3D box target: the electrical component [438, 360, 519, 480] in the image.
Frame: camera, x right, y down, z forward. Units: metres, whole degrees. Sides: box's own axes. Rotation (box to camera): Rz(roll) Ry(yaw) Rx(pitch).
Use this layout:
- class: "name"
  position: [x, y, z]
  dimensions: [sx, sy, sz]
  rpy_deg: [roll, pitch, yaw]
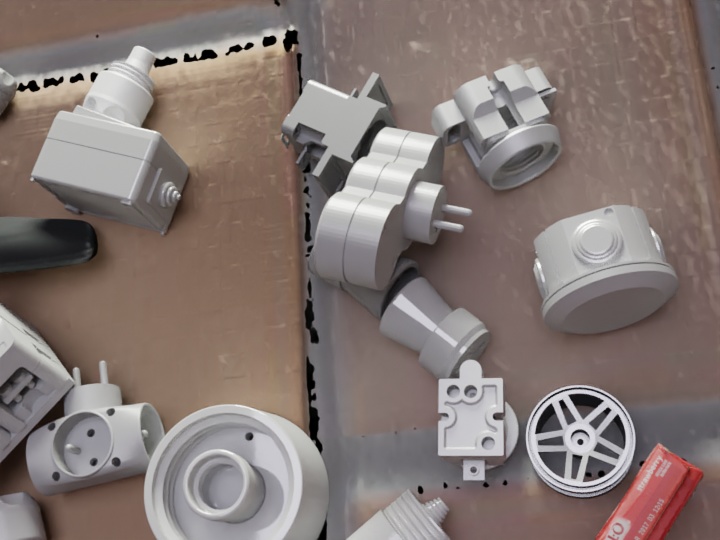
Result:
- class: "electrical component"
  position: [0.068, 0.092, 0.635]
  dimensions: [0.048, 0.055, 0.066]
  rpy_deg: [-2, 71, 12]

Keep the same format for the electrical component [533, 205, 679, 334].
- class: "electrical component"
  position: [0.143, 0.002, 0.637]
  dimensions: [0.080, 0.080, 0.051]
  rpy_deg: [-16, 63, 7]

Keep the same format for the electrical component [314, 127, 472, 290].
- class: "electrical component"
  position: [0.031, -0.037, 0.661]
  dimensions: [0.074, 0.052, 0.138]
  rpy_deg: [13, 37, 16]

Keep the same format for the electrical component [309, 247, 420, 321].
- class: "electrical component"
  position: [0.000, 0.000, 0.690]
  dimensions: [0.065, 0.044, 0.044]
  rpy_deg: [29, 80, 25]

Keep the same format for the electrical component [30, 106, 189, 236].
- class: "electrical component"
  position: [-0.163, -0.068, 0.737]
  dimensions: [0.096, 0.061, 0.061]
  rpy_deg: [14, 75, 16]

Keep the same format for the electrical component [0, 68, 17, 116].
- class: "electrical component"
  position: [-0.283, -0.122, 0.797]
  dimensions: [0.035, 0.035, 0.061]
  rpy_deg: [29, 82, 20]

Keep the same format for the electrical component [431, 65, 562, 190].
- class: "electrical component"
  position: [0.094, -0.089, 0.690]
  dimensions: [0.078, 0.058, 0.057]
  rpy_deg: [-22, 68, -9]

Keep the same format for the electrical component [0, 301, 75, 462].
- class: "electrical component"
  position: [-0.270, 0.092, 0.687]
  dimensions: [0.150, 0.061, 0.089]
  rpy_deg: [-47, 41, -6]

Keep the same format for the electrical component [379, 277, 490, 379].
- class: "electrical component"
  position: [0.046, 0.038, 0.664]
  dimensions: [0.055, 0.045, 0.045]
  rpy_deg: [38, 83, 21]

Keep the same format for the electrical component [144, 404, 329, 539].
- class: "electrical component"
  position: [-0.078, 0.133, 0.650]
  dimensions: [0.108, 0.060, 0.108]
  rpy_deg: [-4, 71, 11]

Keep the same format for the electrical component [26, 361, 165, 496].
- class: "electrical component"
  position: [-0.171, 0.098, 0.692]
  dimensions: [0.077, 0.044, 0.079]
  rpy_deg: [-14, 68, 8]

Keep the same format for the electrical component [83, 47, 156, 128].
- class: "electrical component"
  position: [-0.167, -0.130, 0.769]
  dimensions: [0.043, 0.043, 0.062]
  rpy_deg: [20, 75, 18]

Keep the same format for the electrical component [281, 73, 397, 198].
- class: "electrical component"
  position: [-0.015, -0.094, 0.724]
  dimensions: [0.064, 0.042, 0.081]
  rpy_deg: [26, 78, 21]

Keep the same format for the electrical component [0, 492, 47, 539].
- class: "electrical component"
  position: [-0.219, 0.175, 0.677]
  dimensions: [0.043, 0.043, 0.062]
  rpy_deg: [-22, 69, 4]

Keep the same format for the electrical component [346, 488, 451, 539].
- class: "electrical component"
  position: [0.019, 0.163, 0.628]
  dimensions: [0.081, 0.043, 0.043]
  rpy_deg: [-41, 68, -3]
